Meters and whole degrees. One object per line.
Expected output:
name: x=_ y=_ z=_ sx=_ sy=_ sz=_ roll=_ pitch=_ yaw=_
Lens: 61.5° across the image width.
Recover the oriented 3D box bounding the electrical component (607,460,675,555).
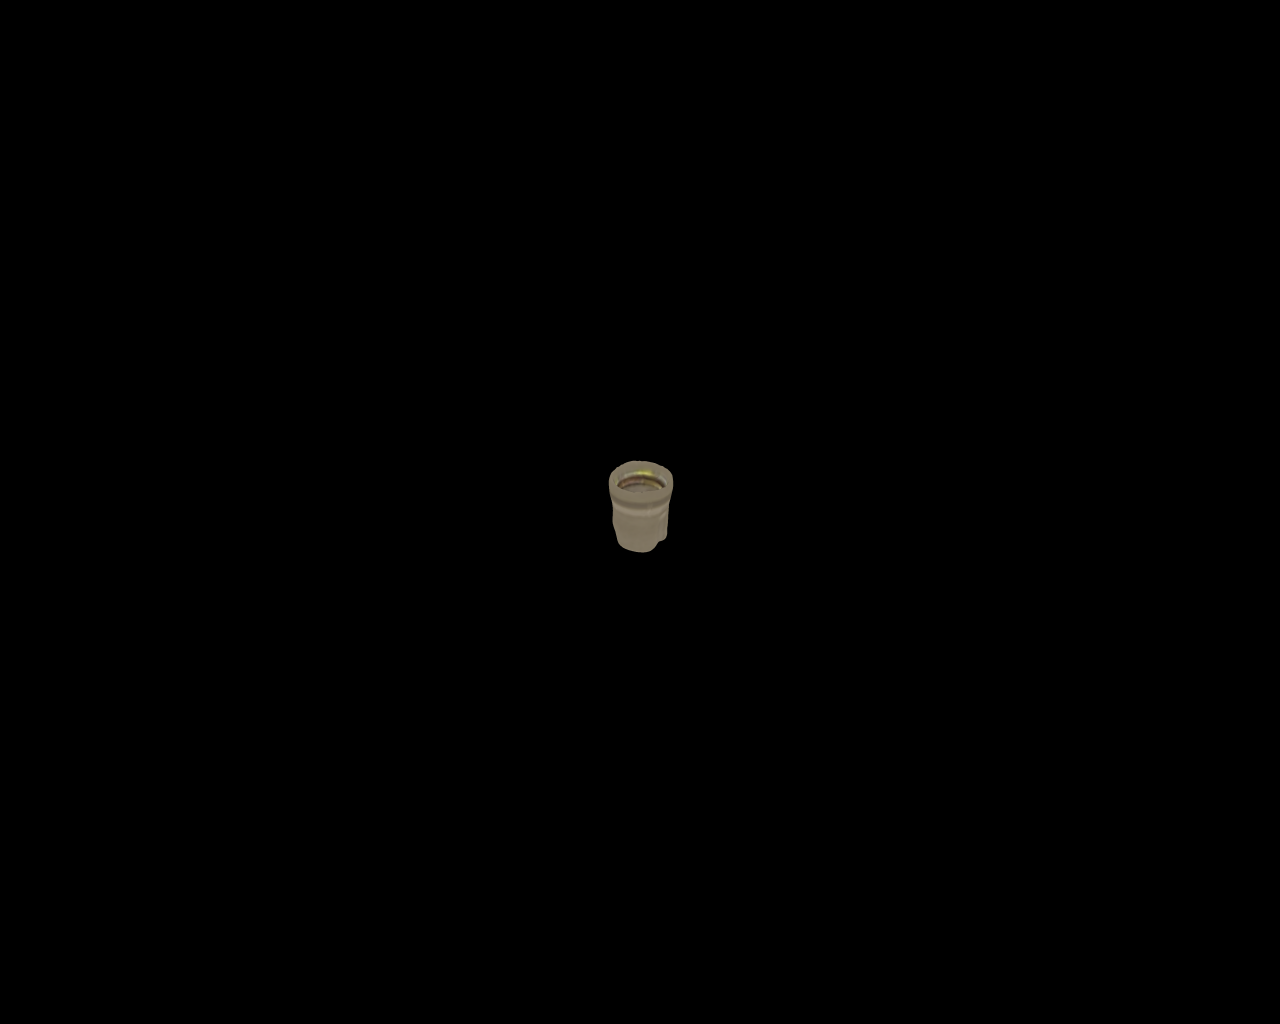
electrical component: x=0.001 y=-0.003 z=0.650 sx=0.040 sy=0.046 sz=0.040 roll=0 pitch=31 yaw=0
